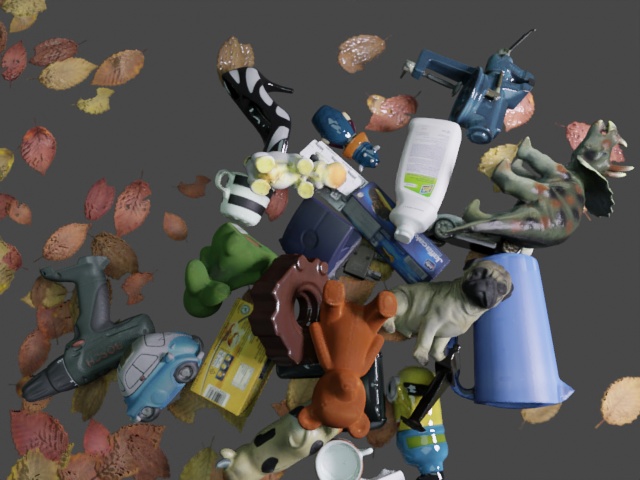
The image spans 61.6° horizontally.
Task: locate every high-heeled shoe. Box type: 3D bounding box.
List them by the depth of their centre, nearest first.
[{"bbox_3d":[-0.127,-0.219,1.005,0.145,0.086,0.249,8,63,-6],"label":"high-heeled shoe"}]

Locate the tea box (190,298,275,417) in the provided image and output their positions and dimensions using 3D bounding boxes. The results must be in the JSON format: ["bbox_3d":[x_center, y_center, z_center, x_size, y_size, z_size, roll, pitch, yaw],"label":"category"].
[{"bbox_3d":[-0.128,0.194,0.893,0.098,0.068,0.169,24,75,17],"label":"tea box"}]

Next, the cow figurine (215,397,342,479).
[{"bbox_3d":[-0.072,0.324,0.828,0.195,0.127,0.085,-38,76,24],"label":"cow figurine"}]

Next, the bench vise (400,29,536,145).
[{"bbox_3d":[0.275,-0.300,1.009,0.241,0.129,0.223,23,79,-2],"label":"bench vise"}]

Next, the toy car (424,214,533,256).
[{"bbox_3d":[0.271,-0.005,0.950,0.202,0.073,0.056,15,78,4],"label":"toy car"}]

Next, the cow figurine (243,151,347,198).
[{"bbox_3d":[-0.043,-0.116,0.919,0.167,0.098,0.068,1,111,-19],"label":"cow figurine"}]

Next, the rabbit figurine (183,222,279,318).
[{"bbox_3d":[-0.165,0.067,0.907,0.121,0.159,0.170,37,93,0],"label":"rabbit figurine"}]

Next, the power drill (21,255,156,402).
[{"bbox_3d":[-0.411,0.140,0.912,0.232,0.086,0.207,-19,71,-7],"label":"power drill"}]

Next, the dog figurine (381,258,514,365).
[{"bbox_3d":[0.194,0.085,0.867,0.172,0.121,0.190,41,104,25],"label":"dog figurine"}]

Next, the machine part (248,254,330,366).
[{"bbox_3d":[-0.035,0.111,0.855,0.056,0.179,0.179,-5,70,37],"label":"machine part"}]

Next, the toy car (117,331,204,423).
[{"bbox_3d":[-0.270,0.205,0.866,0.161,0.109,0.103,-47,111,-5],"label":"toy car"}]

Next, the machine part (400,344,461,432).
[{"bbox_3d":[0.174,0.226,0.810,0.039,0.084,0.139,30,65,24],"label":"machine part"}]

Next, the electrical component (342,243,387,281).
[{"bbox_3d":[0.072,0.036,0.966,0.094,0.021,0.063,20,75,7],"label":"electrical component"}]

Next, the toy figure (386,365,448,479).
[{"bbox_3d":[0.162,0.294,0.864,0.089,0.082,0.180,-4,65,-21],"label":"toy figure"}]

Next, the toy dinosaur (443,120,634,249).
[{"bbox_3d":[0.373,-0.058,0.894,0.192,0.131,0.405,36,57,19],"label":"toy dinosaur"}]

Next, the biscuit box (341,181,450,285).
[{"bbox_3d":[0.132,-0.008,0.950,0.063,0.059,0.203,-35,77,-35],"label":"biscuit box"}]

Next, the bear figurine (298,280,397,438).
[{"bbox_3d":[0.037,0.177,0.787,0.120,0.131,0.196,14,53,-4],"label":"bear figurine"}]

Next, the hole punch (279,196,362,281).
[{"bbox_3d":[-0.002,-0.003,0.934,0.142,0.092,0.116,37,84,20],"label":"hole punch"}]

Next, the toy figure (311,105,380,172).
[{"bbox_3d":[0.053,-0.191,1.013,0.154,0.064,0.058,43,41,7],"label":"toy figure"}]

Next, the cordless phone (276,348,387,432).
[{"bbox_3d":[0.014,0.242,0.890,0.184,0.088,0.146,-5,74,11],"label":"cordless phone"}]
